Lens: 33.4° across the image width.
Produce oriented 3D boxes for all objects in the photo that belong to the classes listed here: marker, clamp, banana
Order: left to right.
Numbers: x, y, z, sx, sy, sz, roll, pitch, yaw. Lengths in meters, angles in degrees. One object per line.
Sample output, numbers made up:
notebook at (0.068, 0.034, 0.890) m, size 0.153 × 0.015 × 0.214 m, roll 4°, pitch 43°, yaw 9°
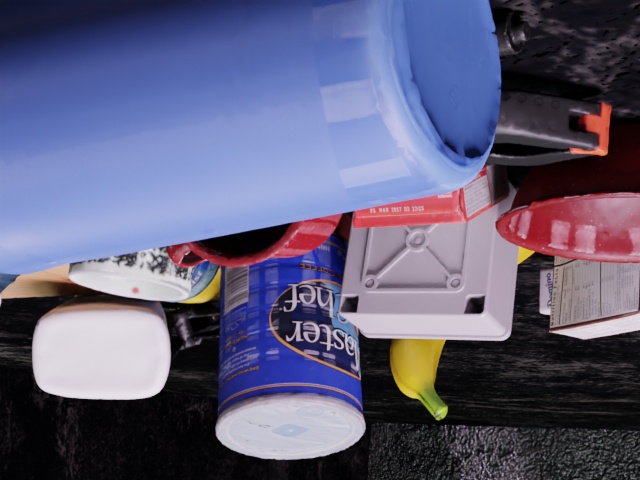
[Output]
clamp at (-0.136, 0.088, 1.014) m, size 0.164 × 0.036 × 0.210 m, roll -19°, pitch -167°, yaw -35°
marker at (0.045, -0.090, 0.514) m, size 0.121 × 0.020 × 0.020 m, roll -5°, pitch 164°, yaw 37°
clamp at (0.065, -0.063, 0.579) m, size 0.172 × 0.039 × 0.120 m, roll -2°, pitch 174°, yaw 31°
banana at (0.102, 0.048, 0.783) m, size 0.070 × 0.197 × 0.037 m, roll 22°, pitch 146°, yaw 22°

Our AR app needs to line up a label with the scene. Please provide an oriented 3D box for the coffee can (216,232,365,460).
coffee can at (-0.022, 0.073, 0.765) m, size 0.103 × 0.140 × 0.103 m, roll -1°, pitch 148°, yaw -1°

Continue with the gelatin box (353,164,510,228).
gelatin box at (0.069, -0.032, 0.662) m, size 0.073 × 0.030 × 0.089 m, roll -2°, pitch -168°, yaw 29°

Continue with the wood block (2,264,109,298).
wood block at (-0.214, -0.008, 0.821) m, size 0.206 × 0.090 × 0.090 m, roll -4°, pitch 163°, yaw 36°

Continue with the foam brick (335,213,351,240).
foam brick at (-0.006, 0.001, 0.858) m, size 0.053 × 0.051 × 0.078 m, roll 0°, pitch 166°, yaw 21°

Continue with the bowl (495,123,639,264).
bowl at (0.187, -0.029, 0.637) m, size 0.162 × 0.055 × 0.162 m, roll 5°, pitch 167°, yaw 1°

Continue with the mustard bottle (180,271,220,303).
mustard bottle at (-0.190, 0.037, 1.075) m, size 0.192 × 0.058 × 0.096 m, roll -5°, pitch 174°, yaw 38°

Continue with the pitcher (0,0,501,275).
pitcher at (-0.047, -0.060, 0.465) m, size 0.243 × 0.149 × 0.145 m, roll -6°, pitch 127°, yaw 31°

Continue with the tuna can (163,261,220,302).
tuna can at (-0.119, 0.006, 0.852) m, size 0.086 × 0.086 × 0.033 m, roll -2°, pitch 167°, yaw 30°

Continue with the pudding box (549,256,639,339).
pudding box at (0.210, 0.020, 0.763) m, size 0.039 × 0.090 × 0.114 m, roll 10°, pitch 166°, yaw -18°

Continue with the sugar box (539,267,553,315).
sugar box at (0.261, 0.037, 0.840) m, size 0.093 × 0.048 × 0.176 m, roll 8°, pitch 166°, yaw -22°

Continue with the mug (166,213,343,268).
mug at (-0.043, -0.022, 0.642) m, size 0.117 × 0.093 × 0.081 m, roll -43°, pitch 165°, yaw 15°

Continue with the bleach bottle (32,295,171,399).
bleach bottle at (-0.167, 0.071, 0.885) m, size 0.102 × 0.068 × 0.251 m, roll 1°, pitch -175°, yaw -4°
